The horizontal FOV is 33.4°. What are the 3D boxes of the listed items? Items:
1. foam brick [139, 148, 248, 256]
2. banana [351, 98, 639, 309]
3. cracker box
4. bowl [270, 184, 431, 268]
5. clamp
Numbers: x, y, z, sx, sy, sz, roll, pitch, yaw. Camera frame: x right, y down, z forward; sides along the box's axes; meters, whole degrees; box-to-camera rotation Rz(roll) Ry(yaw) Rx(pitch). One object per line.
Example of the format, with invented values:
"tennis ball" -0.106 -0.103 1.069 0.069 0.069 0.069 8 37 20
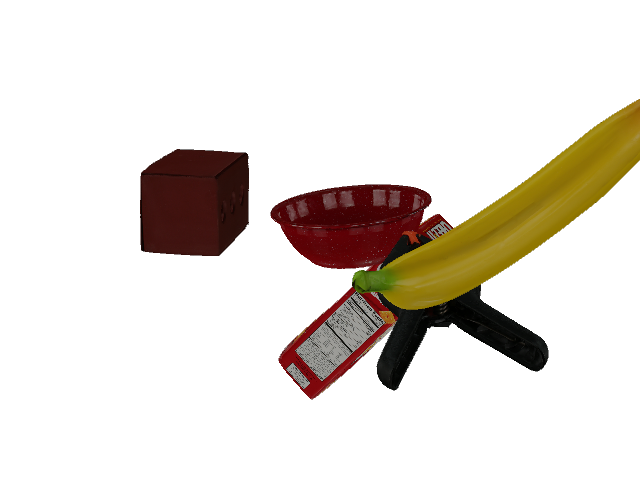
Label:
"foam brick" -0.081 -0.026 0.694 0.051 0.053 0.078 5 18 10
"banana" 0.110 -0.012 0.598 0.198 0.037 0.069 -33 -14 -1
"cracker box" 0.064 0.075 1.263 0.214 0.072 0.164 -47 -7 31
"bowl" 0.033 -0.011 1.066 0.162 0.055 0.162 -6 15 2
"clamp" 0.097 0.048 0.792 0.120 0.039 0.171 3 35 -4
